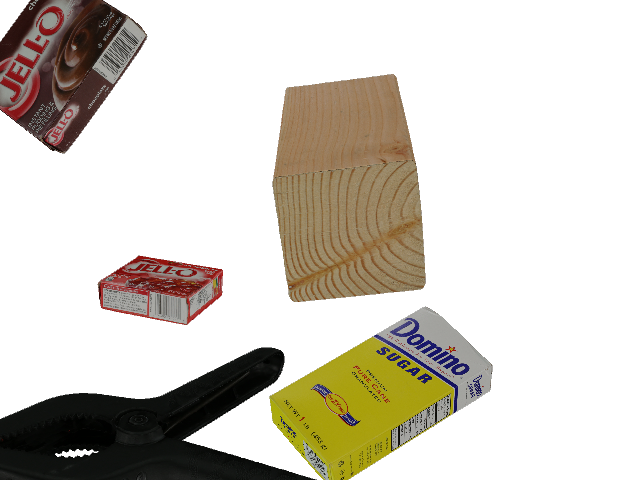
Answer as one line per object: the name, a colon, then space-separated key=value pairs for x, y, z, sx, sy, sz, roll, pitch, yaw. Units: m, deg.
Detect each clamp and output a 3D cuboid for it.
clamp: x=-0.097 y=0.109 z=0.595 sx=0.210 sy=0.036 sz=0.164 roll=-1 pitch=23 yaw=-9

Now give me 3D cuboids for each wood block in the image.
wood block: x=0.020 y=-0.045 z=0.760 sx=0.091 sy=0.090 sz=0.206 roll=-6 pitch=24 yaw=3

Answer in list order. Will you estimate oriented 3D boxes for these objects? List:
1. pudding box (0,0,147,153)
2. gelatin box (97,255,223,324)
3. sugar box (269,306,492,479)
pudding box: x=-0.197 y=-0.135 z=0.802 sx=0.090 sy=0.113 sz=0.039 roll=35 pitch=-3 yaw=26
gelatin box: x=-0.142 y=0.042 z=0.955 sx=0.089 sy=0.030 sz=0.073 roll=9 pitch=21 yaw=18
sugar box: x=0.054 y=0.133 z=0.931 sx=0.176 sy=0.048 sz=0.093 roll=-30 pitch=50 yaw=-21
